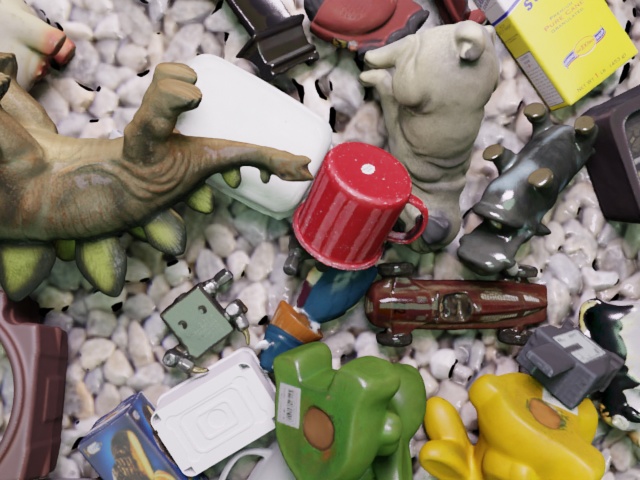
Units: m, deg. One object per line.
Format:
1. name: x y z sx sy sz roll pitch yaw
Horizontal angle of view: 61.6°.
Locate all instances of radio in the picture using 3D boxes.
1. radio: 0.399 -0.120 0.565 0.230 0.073 0.131 -27 97 -4

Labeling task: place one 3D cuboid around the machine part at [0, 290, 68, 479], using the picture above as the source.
1. machine part: -0.343 0.145 0.477 0.202 0.087 0.201 -1 75 -4

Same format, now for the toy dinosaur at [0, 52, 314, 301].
1. toy dinosaur: -0.241 -0.047 0.446 0.472 0.105 0.198 1 118 -4

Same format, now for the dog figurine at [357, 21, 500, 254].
1. dog figurine: 0.113 -0.082 0.496 0.121 0.172 0.190 -10 91 0

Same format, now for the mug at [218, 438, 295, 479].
1. mug: -0.044 0.246 0.553 0.109 0.081 0.107 29 80 -5

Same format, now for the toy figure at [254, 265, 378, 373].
1. toy figure: -0.006 0.072 0.550 0.064 0.058 0.154 44 94 -2

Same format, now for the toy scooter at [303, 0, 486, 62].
1. toy scooter: 0.083 -0.234 0.523 0.184 0.075 0.135 -41 92 -4

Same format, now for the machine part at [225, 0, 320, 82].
1. machine part: -0.064 -0.222 0.519 0.084 0.039 0.139 -35 92 -29

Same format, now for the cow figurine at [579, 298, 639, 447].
1. cow figurine: 0.330 0.146 0.583 0.098 0.068 0.167 0 91 0

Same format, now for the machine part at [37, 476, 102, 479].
1. machine part: -0.306 0.273 0.526 0.243 0.079 0.079 2 94 -4

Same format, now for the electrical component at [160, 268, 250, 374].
1. electrical component: -0.117 0.087 0.545 0.102 0.045 0.078 -32 99 -3

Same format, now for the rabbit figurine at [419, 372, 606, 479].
1. rabbit figurine: 0.181 0.227 0.550 0.162 0.122 0.173 18 122 4

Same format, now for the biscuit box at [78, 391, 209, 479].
1. biscuit box: -0.153 0.257 0.548 0.063 0.059 0.202 -36 97 -2

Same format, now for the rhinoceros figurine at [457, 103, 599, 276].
1. rhinoceros figurine: 0.205 -0.049 0.543 0.073 0.112 0.190 31 74 34

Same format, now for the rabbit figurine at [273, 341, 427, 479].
1. rabbit figurine: 0.053 0.174 0.515 0.170 0.121 0.159 3 81 -48

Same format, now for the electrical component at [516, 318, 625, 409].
1. electrical component: 0.242 0.125 0.537 0.119 0.075 0.047 -8 129 -42

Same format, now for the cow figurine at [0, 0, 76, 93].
1. cow figurine: -0.333 -0.143 0.486 0.127 0.085 0.195 38 93 -13

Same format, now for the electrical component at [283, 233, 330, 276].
1. electrical component: -0.001 -0.002 0.541 0.063 0.094 0.021 -7 128 26

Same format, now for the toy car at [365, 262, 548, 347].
1. toy car: 0.148 0.068 0.568 0.202 0.053 0.089 2 92 -5
